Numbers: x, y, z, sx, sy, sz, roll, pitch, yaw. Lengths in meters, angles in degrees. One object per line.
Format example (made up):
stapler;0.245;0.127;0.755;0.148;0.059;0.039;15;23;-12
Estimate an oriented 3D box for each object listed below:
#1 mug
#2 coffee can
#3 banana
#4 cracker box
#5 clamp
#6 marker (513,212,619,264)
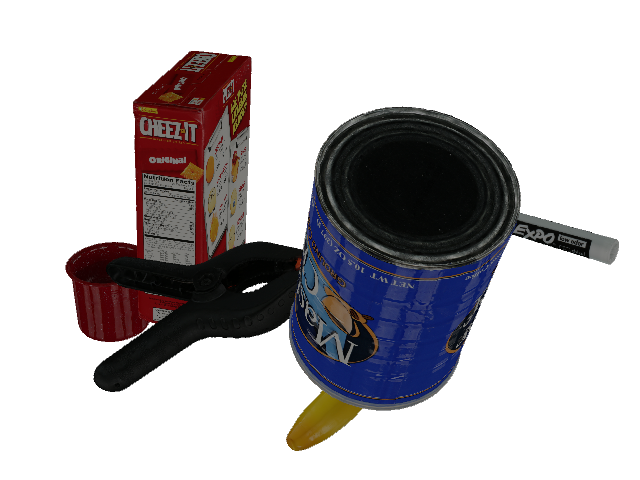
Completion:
mug;-0.243;0.055;1.200;0.117;0.081;0.093;23;37;34
coffee can;0.040;0.013;0.574;0.102;0.103;0.140;0;-37;-8
banana;0.020;0.127;0.947;0.070;0.037;0.197;-27;13;17
cracker box;-0.118;-0.050;0.992;0.072;0.214;0.164;7;26;8
clamp;-0.080;0.048;0.738;0.172;0.120;0.039;-10;-42;16
marker;0.161;-0.008;0.794;0.121;0.020;0.020;19;10;32
